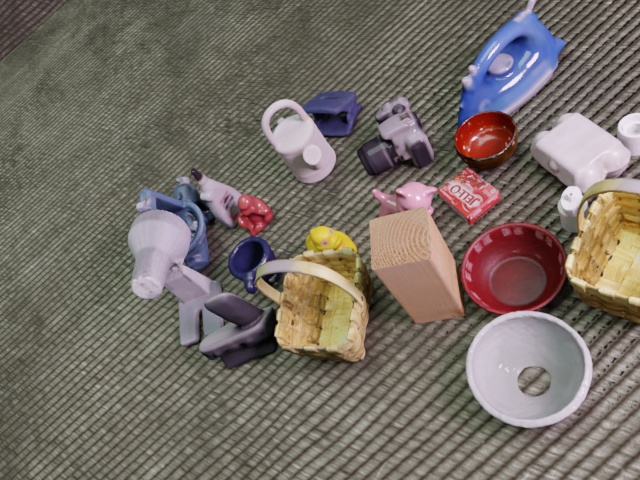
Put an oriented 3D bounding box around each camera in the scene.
[{"bbox_3d":[0.136,-0.201,1.136,0.136,0.101,0.143,-28,51,11],"label":"camera"}]

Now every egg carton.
[{"bbox_3d":[0.429,-0.144,0.956,0.107,0.070,0.150,-38,50,3],"label":"egg carton"}]

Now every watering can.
[{"bbox_3d":[-0.045,-0.208,1.180,0.172,0.195,0.101,23,74,37],"label":"watering can"}]

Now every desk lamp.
[{"bbox_3d":[-0.288,0.071,1.126,0.117,0.214,0.203,-24,52,14],"label":"desk lamp"}]

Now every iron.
[{"bbox_3d":[0.334,-0.323,1.076,0.258,0.142,0.118,-46,50,-4],"label":"iron"}]

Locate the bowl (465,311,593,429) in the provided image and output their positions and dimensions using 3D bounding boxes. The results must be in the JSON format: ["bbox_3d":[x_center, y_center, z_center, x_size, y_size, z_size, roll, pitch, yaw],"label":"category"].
[{"bbox_3d":[0.298,0.190,0.815,0.167,0.075,0.167,-14,55,21],"label":"bowl"}]

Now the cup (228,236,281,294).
[{"bbox_3d":[-0.117,0.064,1.114,0.091,0.095,0.117,-19,54,18],"label":"cup"}]

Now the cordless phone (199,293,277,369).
[{"bbox_3d":[-0.171,0.150,1.031,0.147,0.186,0.094,-27,51,12],"label":"cordless phone"}]

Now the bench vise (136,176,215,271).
[{"bbox_3d":[-0.318,-0.058,1.221,0.121,0.220,0.207,-34,50,6],"label":"bench vise"}]

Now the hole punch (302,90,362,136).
[{"bbox_3d":[0.022,-0.293,1.263,0.108,0.091,0.101,7,65,32],"label":"hole punch"}]

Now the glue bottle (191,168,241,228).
[{"bbox_3d":[-0.223,-0.099,1.224,0.037,0.174,0.078,7,65,32],"label":"glue bottle"}]

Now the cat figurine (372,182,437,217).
[{"bbox_3d":[0.152,-0.069,1.032,0.127,0.118,0.067,14,69,35],"label":"cat figurine"}]

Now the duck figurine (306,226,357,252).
[{"bbox_3d":[0.010,0.004,1.086,0.104,0.086,0.077,16,70,36],"label":"duck figurine"}]

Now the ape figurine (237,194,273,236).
[{"bbox_3d":[-0.144,-0.063,1.211,0.077,0.092,0.076,-3,60,28],"label":"ape figurine"}]
